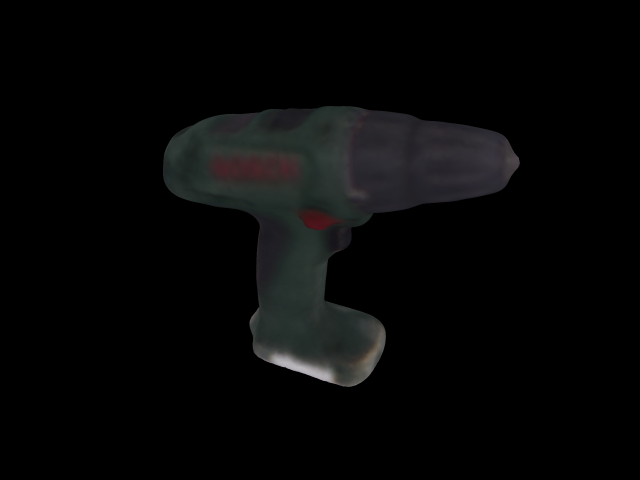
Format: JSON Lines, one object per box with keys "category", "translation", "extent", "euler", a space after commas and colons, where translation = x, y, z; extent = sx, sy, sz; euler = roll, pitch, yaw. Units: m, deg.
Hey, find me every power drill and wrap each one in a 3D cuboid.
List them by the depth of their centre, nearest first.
{"category": "power drill", "translation": [0.004, 0.001, 0.400], "extent": [0.229, 0.208, 0.076], "euler": [14, 40, 18]}
